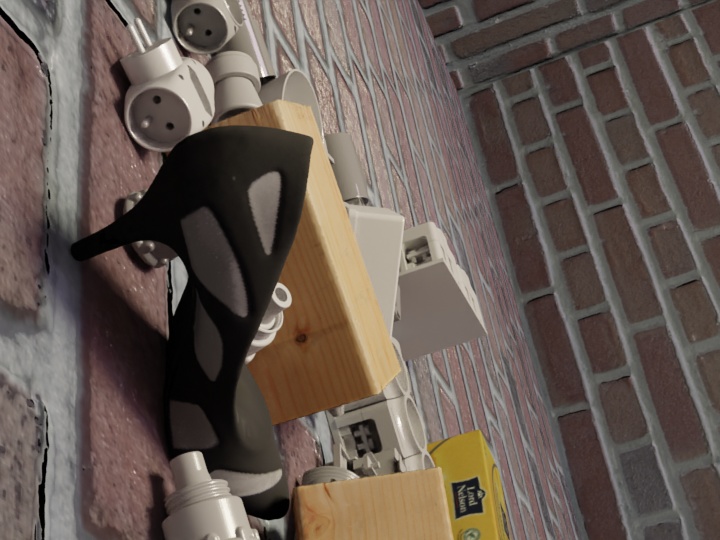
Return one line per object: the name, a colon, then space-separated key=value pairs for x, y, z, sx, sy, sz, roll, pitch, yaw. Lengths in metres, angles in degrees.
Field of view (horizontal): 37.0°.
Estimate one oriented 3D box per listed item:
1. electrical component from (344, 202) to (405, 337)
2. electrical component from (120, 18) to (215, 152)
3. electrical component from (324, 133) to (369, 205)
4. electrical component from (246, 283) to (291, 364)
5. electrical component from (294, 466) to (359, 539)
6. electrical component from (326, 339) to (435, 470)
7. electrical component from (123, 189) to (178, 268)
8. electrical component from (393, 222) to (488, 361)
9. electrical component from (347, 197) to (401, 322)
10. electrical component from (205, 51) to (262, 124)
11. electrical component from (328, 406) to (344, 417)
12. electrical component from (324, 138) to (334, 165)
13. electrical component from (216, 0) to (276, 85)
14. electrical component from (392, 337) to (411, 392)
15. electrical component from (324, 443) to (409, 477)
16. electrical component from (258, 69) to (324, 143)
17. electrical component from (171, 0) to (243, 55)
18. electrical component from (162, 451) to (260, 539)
electrical component: x=0.000 y=0.000 z=0.923 sx=0.108 sy=0.056 sz=0.108 roll=-129 pitch=-135 yaw=-81
electrical component: x=-0.131 y=-0.125 z=0.702 sx=0.077 sy=0.043 sz=0.079 roll=-82 pitch=151 yaw=-65
electrical component: x=-0.016 y=-0.102 z=1.181 sx=0.079 sy=0.043 sz=0.077 roll=33 pitch=40 yaw=-71
electrical component: x=-0.070 y=0.029 z=0.681 sx=0.048 sy=0.062 sz=0.048 roll=30 pitch=42 yaw=-32
electrical component: x=-0.021 y=0.167 z=0.748 sx=0.081 sy=0.043 sz=0.043 roll=-86 pitch=154 yaw=-61
electrical component: x=0.019 y=0.140 z=0.926 sx=0.089 sy=0.062 sz=0.150 roll=19 pitch=54 yaw=-75
electrical component: x=-0.104 y=-0.031 z=0.633 sx=0.048 sy=0.062 sz=0.048 roll=-19 pitch=90 yaw=-78
electrical component: x=0.062 y=0.025 z=1.190 sx=0.186 sy=0.105 sz=0.060 roll=53 pitch=21 yaw=-56
electrical component: x=-0.007 y=-0.002 z=1.035 sx=0.078 sy=0.057 sz=0.113 roll=-88 pitch=156 yaw=-60
electrical component: x=-0.100 y=-0.140 z=0.859 sx=0.045 sy=0.045 sz=0.055 roll=49 pitch=25 yaw=-61
electrical component: x=-0.031 y=0.077 z=0.843 sx=0.043 sy=0.043 sz=0.081 roll=-53 pitch=123 yaw=-76
electrical component: x=-0.054 y=-0.098 z=1.013 sx=0.081 sy=0.042 sz=0.063 roll=38 pitch=39 yaw=-68
electrical component: x=-0.106 y=-0.198 z=0.926 sx=0.043 sy=0.043 sz=0.081 roll=-24 pitch=95 yaw=-78
electrical component: x=0.015 y=0.092 z=1.020 sx=0.077 sy=0.044 sz=0.079 roll=-96 pitch=163 yaw=-46
electrical component: x=0.011 y=0.195 z=0.802 sx=0.121 sy=0.063 sz=0.078 roll=-93 pitch=160 yaw=-52
electrical component: x=-0.066 y=-0.116 z=0.927 sx=0.099 sy=0.064 sz=0.099 roll=-19 pitch=90 yaw=-78
electrical component: x=-0.129 y=-0.221 z=0.852 sx=0.077 sy=0.044 sz=0.079 roll=-90 pitch=158 yaw=-57
electrical component: x=-0.081 y=0.124 z=0.550 sx=0.062 sy=0.048 sz=0.048 roll=69 pitch=10 yaw=22
